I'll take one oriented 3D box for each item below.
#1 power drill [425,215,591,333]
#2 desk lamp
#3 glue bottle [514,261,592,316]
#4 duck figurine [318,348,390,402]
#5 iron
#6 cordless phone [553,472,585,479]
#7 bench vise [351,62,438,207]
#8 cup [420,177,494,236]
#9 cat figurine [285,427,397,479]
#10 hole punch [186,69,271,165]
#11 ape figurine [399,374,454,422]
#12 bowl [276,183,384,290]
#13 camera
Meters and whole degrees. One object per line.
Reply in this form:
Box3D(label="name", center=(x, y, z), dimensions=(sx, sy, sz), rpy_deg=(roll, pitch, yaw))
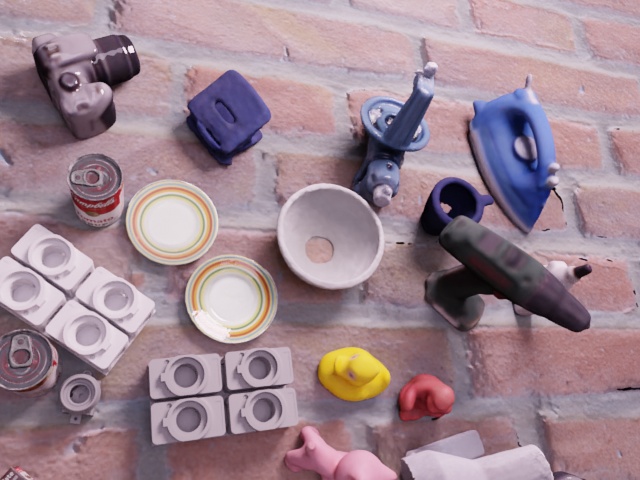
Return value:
Box3D(label="power drill", center=(0.255, 0.070, 0.856), dimensions=(0.229, 0.208, 0.076), rpy_deg=(42, 64, 0))
Box3D(label="desk lamp", center=(0.183, 0.314, 0.740), dimensions=(0.204, 0.213, 0.118), rpy_deg=(-12, 75, -22))
Box3D(label="glue bottle", center=(0.370, 0.067, 0.914), dimensions=(0.037, 0.173, 0.078), rpy_deg=(2, 70, -17))
Box3D(label="duck figurine", center=(0.057, 0.188, 0.815), dimensions=(0.105, 0.086, 0.077), rpy_deg=(16, 67, -12))
Box3D(label="iron", center=(0.365, -0.155, 1.011), dimensions=(0.119, 0.141, 0.258), rpy_deg=(-9, 74, -21))
Box3D(label="cordless phone", center=(0.393, 0.395, 0.796), dimensions=(0.147, 0.185, 0.094), rpy_deg=(39, 64, -1))
Box3D(label="bench vise", center=(0.130, -0.158, 0.891), dimensions=(0.122, 0.219, 0.207), rpy_deg=(-1, 71, -18))
Box3D(label="cup", center=(0.219, -0.047, 0.949), dimensions=(0.118, 0.094, 0.091), rpy_deg=(-9, 74, -21))
Box3D(label="cat figurine", center=(0.029, 0.297, 0.748), dimensions=(0.128, 0.117, 0.067), rpy_deg=(33, 64, -4))
Box3D(label="hole punch", center=(-0.142, -0.189, 0.884), dimensions=(0.101, 0.091, 0.108), rpy_deg=(-38, 85, -26))
Box3D(label="ape figurine", center=(0.161, 0.231, 0.831), dimensions=(0.078, 0.092, 0.076), rpy_deg=(30, 64, -6))
Box3D(label="bowl", center=(0.008, 0.003, 0.873), dimensions=(0.168, 0.074, 0.167), rpy_deg=(6, 69, -16))
Box3D(label="camera", center=(-0.330, -0.246, 0.837), dimensions=(0.137, 0.100, 0.143), rpy_deg=(-27, 81, -25))
